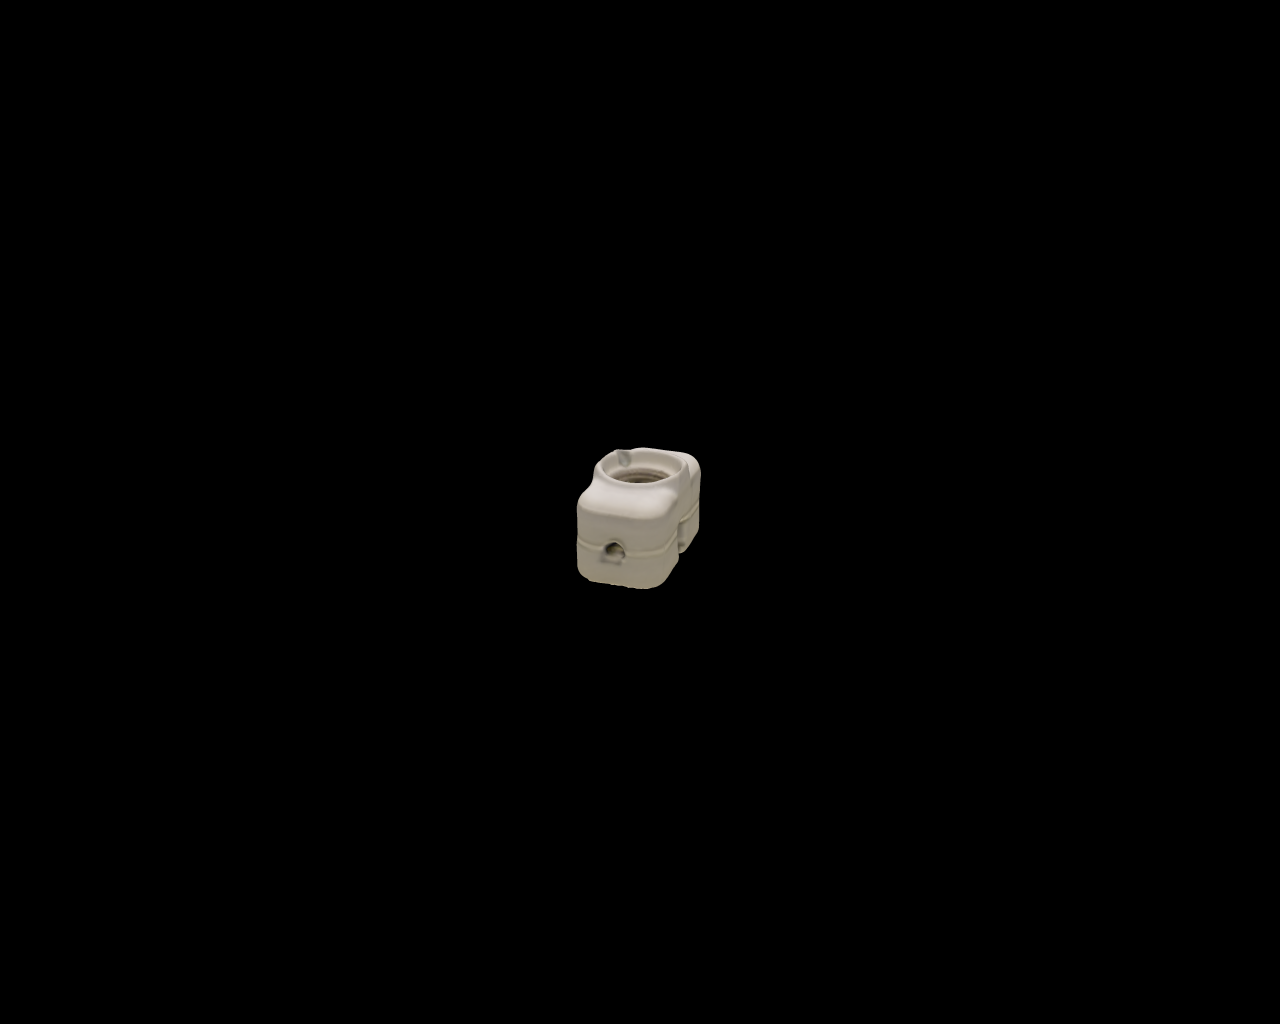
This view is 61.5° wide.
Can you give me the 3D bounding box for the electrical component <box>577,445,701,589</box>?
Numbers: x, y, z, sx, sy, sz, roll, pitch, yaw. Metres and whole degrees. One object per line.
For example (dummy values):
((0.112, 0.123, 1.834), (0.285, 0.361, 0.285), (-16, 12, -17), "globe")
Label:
((0.001, -0.003, 0.650), (0.054, 0.059, 0.095), (8, 26, 18), "electrical component")
